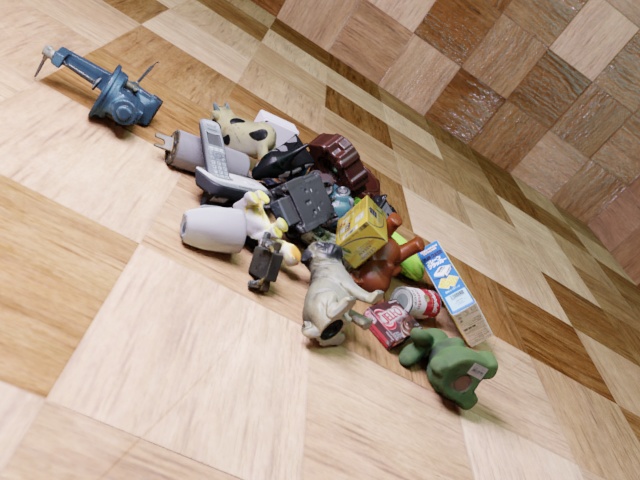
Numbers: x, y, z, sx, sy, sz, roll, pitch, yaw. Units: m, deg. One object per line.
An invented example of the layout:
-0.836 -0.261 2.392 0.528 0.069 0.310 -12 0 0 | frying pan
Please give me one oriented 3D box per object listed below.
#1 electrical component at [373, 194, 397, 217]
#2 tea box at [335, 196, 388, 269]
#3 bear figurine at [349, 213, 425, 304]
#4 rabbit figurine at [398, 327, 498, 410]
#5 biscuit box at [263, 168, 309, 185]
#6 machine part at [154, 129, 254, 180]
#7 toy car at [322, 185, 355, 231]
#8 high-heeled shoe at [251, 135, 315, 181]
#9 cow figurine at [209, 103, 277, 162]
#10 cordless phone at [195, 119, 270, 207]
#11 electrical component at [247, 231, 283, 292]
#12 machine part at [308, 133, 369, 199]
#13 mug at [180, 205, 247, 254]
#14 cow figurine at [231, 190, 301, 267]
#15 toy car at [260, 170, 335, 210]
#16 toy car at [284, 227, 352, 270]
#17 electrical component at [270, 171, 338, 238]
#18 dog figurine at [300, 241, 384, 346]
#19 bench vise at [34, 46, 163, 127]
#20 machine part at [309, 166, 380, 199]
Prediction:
0.168 -0.054 1.428 0.075 0.048 0.119 -51 123 -34 | electrical component
0.090 -0.020 1.164 0.068 0.098 0.170 45 21 -12 | tea box
0.145 0.046 1.194 0.120 0.132 0.196 45 29 -7 | bear figurine
0.235 0.235 1.067 0.159 0.121 0.170 18 13 -19 | rabbit figurine
-0.076 -0.183 1.387 0.063 0.059 0.203 36 26 -1 | biscuit box
-0.241 -0.173 1.157 0.243 0.079 0.079 17 33 -36 | machine part
0.002 -0.087 1.287 0.103 0.109 0.162 -23 50 -36 | toy car
-0.092 -0.178 1.258 0.086 0.145 0.249 58 -2 -5 | high-heeled shoe
-0.195 -0.257 1.284 0.195 0.127 0.085 13 17 21 | cow figurine
-0.189 -0.155 1.106 0.146 0.089 0.184 8 62 -43 | cordless phone
-0.101 0.040 0.967 0.045 0.102 0.078 15 9 -43 | electrical component
0.040 -0.177 1.308 0.056 0.179 0.179 -39 72 -19 | machine part
-0.198 -0.029 0.974 0.107 0.080 0.110 5 43 -31 | mug
-0.113 -0.007 1.045 0.167 0.098 0.068 57 23 -2 | cow figurine
-0.064 -0.110 1.213 0.202 0.053 0.089 -15 31 -15 | toy car
-0.002 -0.004 1.191 0.202 0.056 0.073 35 26 -2 | toy car
-0.039 -0.071 1.113 0.134 0.058 0.114 -30 96 -41 | electrical component
-0.002 0.089 0.997 0.172 0.121 0.191 -8 42 -43 | dog figurine
-0.445 -0.323 1.107 0.240 0.129 0.224 31 28 -27 | bench vise
0.071 -0.166 1.508 0.201 0.087 0.201 30 28 -10 | machine part
